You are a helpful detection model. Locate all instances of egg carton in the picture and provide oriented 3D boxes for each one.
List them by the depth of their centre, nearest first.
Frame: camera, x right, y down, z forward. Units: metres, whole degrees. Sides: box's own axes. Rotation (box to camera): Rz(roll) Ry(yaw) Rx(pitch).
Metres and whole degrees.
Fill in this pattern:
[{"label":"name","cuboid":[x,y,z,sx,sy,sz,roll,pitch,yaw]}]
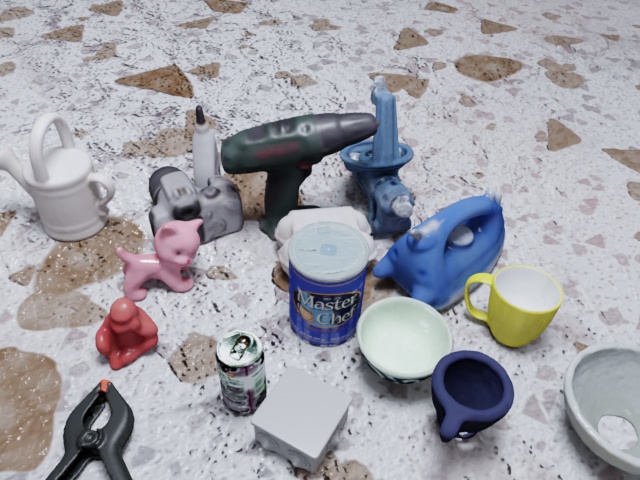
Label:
[{"label":"egg carton","cuboid":[0.008,0.003,0.869,0.150,0.069,0.107,-6,45,-9]}]

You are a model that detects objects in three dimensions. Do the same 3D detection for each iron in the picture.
[{"label":"iron","cuboid":[0.204,-0.010,0.841,0.259,0.141,0.118,-30,53,-29]}]

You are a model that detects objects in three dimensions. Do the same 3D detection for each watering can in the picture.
[{"label":"watering can","cuboid":[-0.399,-0.099,0.862,0.173,0.194,0.100,-6,45,-9]}]

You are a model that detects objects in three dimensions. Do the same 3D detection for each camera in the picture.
[{"label":"camera","cuboid":[-0.210,-0.070,0.910,0.143,0.101,0.136,-19,48,-21]}]

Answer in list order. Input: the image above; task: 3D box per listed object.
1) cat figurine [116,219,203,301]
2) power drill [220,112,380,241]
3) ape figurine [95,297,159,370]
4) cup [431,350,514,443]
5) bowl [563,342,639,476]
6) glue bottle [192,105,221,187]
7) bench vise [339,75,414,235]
[{"label":"cat figurine","cuboid":[-0.222,0.017,0.808,0.128,0.118,0.067,-12,46,-15]},{"label":"power drill","cuboid":[-0.031,-0.099,0.872,0.230,0.208,0.075,-4,45,-7]},{"label":"ape figurine","cuboid":[-0.247,0.110,0.730,0.078,0.092,0.076,3,44,0]},{"label":"cup","cuboid":[0.163,0.198,0.660,0.091,0.095,0.118,25,49,21]},{"label":"bowl","cuboid":[0.363,0.208,0.675,0.167,0.075,0.167,2,44,-1]},{"label":"glue bottle","cuboid":[-0.187,-0.143,0.934,0.037,0.173,0.078,1,44,-1]},{"label":"bench vise","cuboid":[0.112,-0.132,0.905,0.122,0.220,0.206,-23,50,-24]}]
